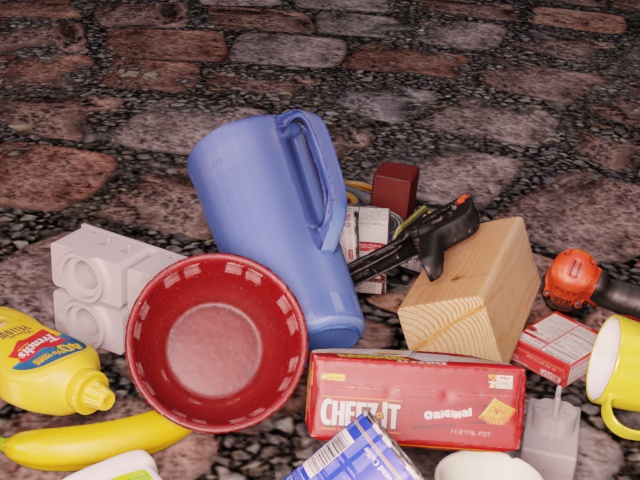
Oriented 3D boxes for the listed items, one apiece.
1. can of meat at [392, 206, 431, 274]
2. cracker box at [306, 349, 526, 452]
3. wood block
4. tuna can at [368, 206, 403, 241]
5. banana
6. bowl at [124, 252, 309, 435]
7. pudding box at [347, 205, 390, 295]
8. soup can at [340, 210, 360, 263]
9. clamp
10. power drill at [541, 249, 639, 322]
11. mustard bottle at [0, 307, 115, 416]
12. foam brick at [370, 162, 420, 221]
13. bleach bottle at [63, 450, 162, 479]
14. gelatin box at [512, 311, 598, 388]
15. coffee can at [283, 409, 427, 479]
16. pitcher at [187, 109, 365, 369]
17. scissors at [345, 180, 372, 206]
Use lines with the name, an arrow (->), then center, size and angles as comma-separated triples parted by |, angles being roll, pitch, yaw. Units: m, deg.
can of meat -> 0.144, 0.007, 1.294 | 0.084, 0.057, 0.101 | 19, 30, 24
cracker box -> 0.070, 0.132, 0.908 | 0.164, 0.072, 0.214 | 3, -4, -1
wood block -> 0.161, 0.059, 1.119 | 0.091, 0.090, 0.205 | -11, 18, 26
tuna can -> 0.061, -0.011, 1.344 | 0.086, 0.034, 0.086 | 3, 26, -2
banana -> -0.186, 0.170, 0.933 | 0.197, 0.037, 0.070 | -5, 27, -18
bowl -> -0.094, 0.095, 0.960 | 0.162, 0.162, 0.055 | -1, -15, -9
pudding box -> 0.036, 0.009, 1.256 | 0.090, 0.039, 0.113 | 4, 45, 2
soup can -> -0.008, 0.001, 1.188 | 0.102, 0.068, 0.068 | -2, 26, 1
clamp -> 0.099, 0.006, 1.138 | 0.165, 0.036, 0.209 | -14, 15, 38
power drill -> 0.325, 0.072, 1.129 | 0.188, 0.057, 0.184 | 20, -8, 12
mustard bottle -> -0.263, 0.118, 0.994 | 0.192, 0.058, 0.096 | 18, 23, 33
foam brick -> 0.096, -0.056, 1.391 | 0.051, 0.078, 0.053 | 13, 27, 14
bleach bottle -> -0.099, 0.251, 0.752 | 0.102, 0.068, 0.251 | -17, 35, -36
gelatin box -> 0.251, 0.114, 1.117 | 0.073, 0.030, 0.089 | 28, 35, 37
coffee can -> 0.012, 0.202, 0.747 | 0.140, 0.102, 0.103 | -40, 35, -2
pitcher -> -0.035, -0.002, 1.070 | 0.145, 0.149, 0.243 | -18, 64, -5
scissors -> -0.006, -0.077, 1.492 | 0.202, 0.016, 0.096 | 16, 29, 25
